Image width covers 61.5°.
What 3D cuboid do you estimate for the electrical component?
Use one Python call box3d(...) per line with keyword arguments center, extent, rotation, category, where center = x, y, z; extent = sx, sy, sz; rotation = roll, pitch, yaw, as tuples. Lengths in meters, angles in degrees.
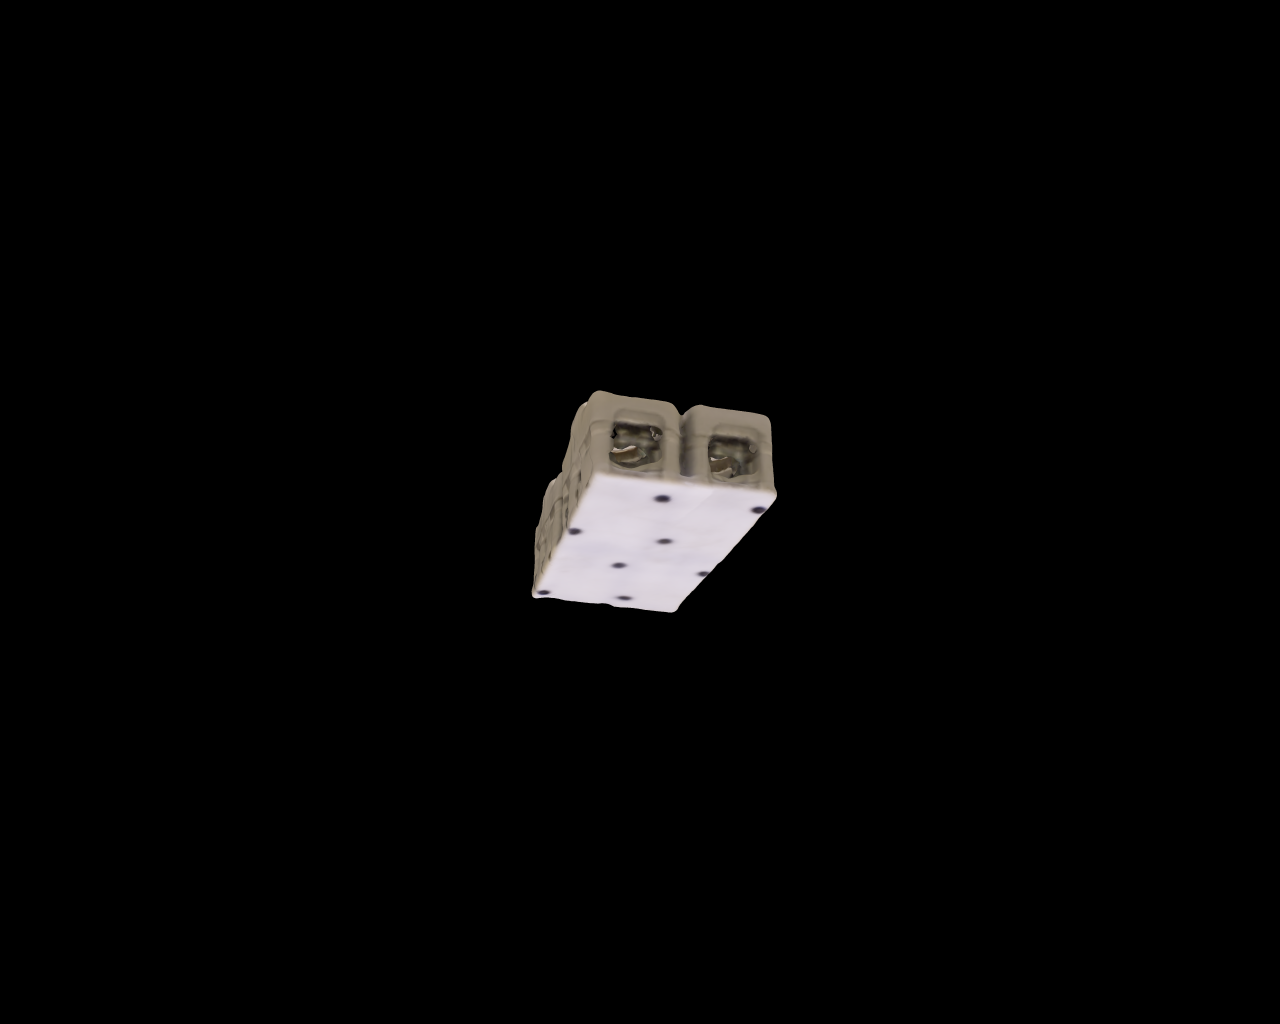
box3d(center=(0.001, -0.003, 0.650), extent=(0.105, 0.060, 0.186), rotation=(7, -27, -14), category="electrical component")
